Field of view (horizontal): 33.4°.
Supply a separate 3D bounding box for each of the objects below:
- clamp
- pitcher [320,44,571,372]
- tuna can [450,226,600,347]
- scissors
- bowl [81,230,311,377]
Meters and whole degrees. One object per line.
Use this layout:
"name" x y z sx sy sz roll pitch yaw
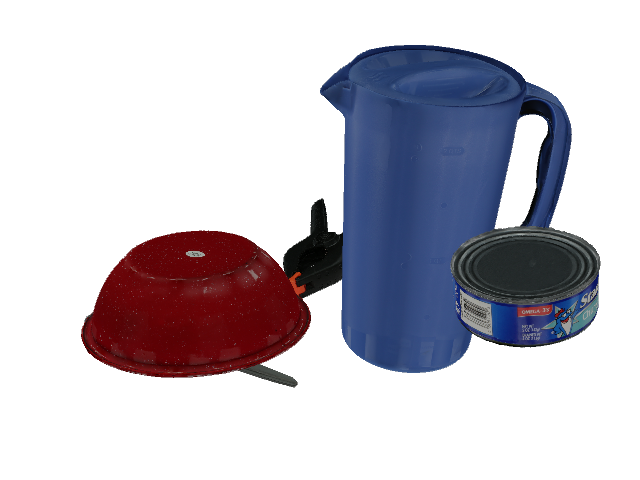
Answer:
"clamp" 0.020 0.007 1.197 0.120 0.039 0.171 -3 36 28
"pitcher" 0.088 -0.021 0.833 0.144 0.243 0.149 -22 37 -38
"tuna can" 0.120 0.026 0.627 0.086 0.034 0.086 -6 29 3
"scissors" -0.112 0.086 0.967 0.202 0.016 0.096 10 28 5
"bowl" -0.087 0.034 0.745 0.162 0.055 0.162 -2 21 0
